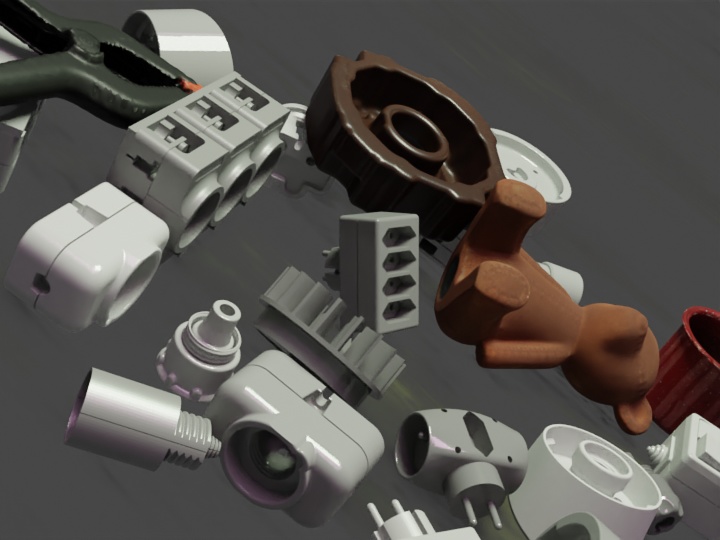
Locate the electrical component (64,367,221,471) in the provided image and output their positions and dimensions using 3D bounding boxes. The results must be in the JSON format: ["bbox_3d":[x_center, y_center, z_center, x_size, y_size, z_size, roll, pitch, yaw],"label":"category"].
[{"bbox_3d":[-0.115,0.086,0.588,0.081,0.043,0.043,21,33,-17],"label":"electrical component"}]

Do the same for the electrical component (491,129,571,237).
[{"bbox_3d":[0.137,-0.077,1.015,0.108,0.060,0.108,22,33,-15],"label":"electrical component"}]

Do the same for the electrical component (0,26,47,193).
[{"bbox_3d":[-0.264,-0.124,0.733,0.089,0.061,0.150,22,33,-16],"label":"electrical component"}]

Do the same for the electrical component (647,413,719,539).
[{"bbox_3d":[0.261,0.154,0.803,0.096,0.061,0.061,34,32,3],"label":"electrical component"}]

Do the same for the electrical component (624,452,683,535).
[{"bbox_3d":[0.205,0.158,0.775,0.035,0.035,0.061,11,35,-30],"label":"electrical component"}]

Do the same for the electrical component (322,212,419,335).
[{"bbox_3d":[0.000,0.000,0.788,0.076,0.083,0.047,7,11,42],"label":"electrical component"}]

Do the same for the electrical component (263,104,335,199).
[{"bbox_3d":[-0.057,-0.100,0.885,0.078,0.058,0.057,23,36,-14],"label":"electrical component"}]

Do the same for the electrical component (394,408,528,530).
[{"bbox_3d":[0.070,0.131,0.686,0.077,0.043,0.079,14,36,-26],"label":"electrical component"}]

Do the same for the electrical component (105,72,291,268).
[{"bbox_3d":[-0.114,-0.070,0.761,0.062,0.089,0.150,35,32,4],"label":"electrical component"}]

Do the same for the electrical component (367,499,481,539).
[{"bbox_3d":[0.029,0.162,0.606,0.066,0.047,0.076,2,42,-39],"label":"electrical component"}]

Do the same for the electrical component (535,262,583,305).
[{"bbox_3d":[0.156,0.012,0.928,0.078,0.040,0.040,19,34,-21],"label":"electrical component"}]

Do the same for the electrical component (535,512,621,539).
[{"bbox_3d":[0.120,0.194,0.587,0.060,0.108,0.108,36,31,-5],"label":"electrical component"}]

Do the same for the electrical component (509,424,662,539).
[{"bbox_3d":[0.152,0.154,0.731,0.099,0.064,0.099,24,19,-9],"label":"electrical component"}]

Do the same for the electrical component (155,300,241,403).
[{"bbox_3d":[-0.092,0.046,0.647,0.048,0.062,0.048,22,33,-15],"label":"electrical component"}]

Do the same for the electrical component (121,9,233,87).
[{"bbox_3d":[-0.150,-0.155,0.841,0.064,0.099,0.099,-3,46,-35],"label":"electrical component"}]

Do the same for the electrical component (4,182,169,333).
[{"bbox_3d":[-0.163,-0.006,0.664,0.059,0.053,0.095,35,32,4],"label":"electrical component"}]

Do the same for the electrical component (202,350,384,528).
[{"bbox_3d":[-0.042,0.099,0.624,0.095,0.053,0.059,38,32,10],"label":"electrical component"}]
